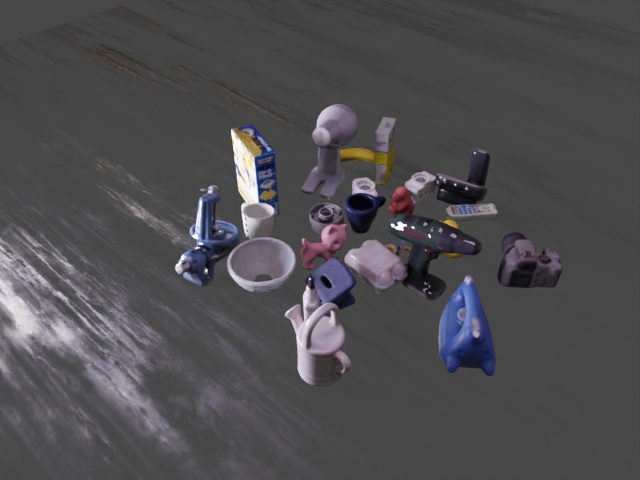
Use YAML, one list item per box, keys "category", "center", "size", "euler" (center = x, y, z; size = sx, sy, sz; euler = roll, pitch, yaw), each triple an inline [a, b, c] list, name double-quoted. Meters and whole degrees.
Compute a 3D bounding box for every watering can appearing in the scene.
- category: "watering can"
  center: [-0.005, 0.200, 1.168]
  size: [0.172, 0.194, 0.101]
  euler: [18, 45, 19]

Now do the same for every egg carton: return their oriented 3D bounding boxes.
- category: "egg carton"
  center: [0.138, 0.065, 1.410]
  size: [0.107, 0.069, 0.150]
  euler: [-30, 50, -29]

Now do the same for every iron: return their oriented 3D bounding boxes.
- category: "iron"
  center: [0.323, 0.162, 1.249]
  size: [0.118, 0.141, 0.258]
  euler: [4, 42, 4]

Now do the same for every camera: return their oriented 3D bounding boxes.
- category: "camera"
  center: [0.511, 0.039, 1.416]
  size: [0.143, 0.101, 0.137]
  euler: [1, 42, 2]

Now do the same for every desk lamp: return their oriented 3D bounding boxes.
- category: "desk lamp"
  center: [0.028, -0.264, 1.664]
  size: [0.117, 0.214, 0.203]
  euler: [13, 44, 15]

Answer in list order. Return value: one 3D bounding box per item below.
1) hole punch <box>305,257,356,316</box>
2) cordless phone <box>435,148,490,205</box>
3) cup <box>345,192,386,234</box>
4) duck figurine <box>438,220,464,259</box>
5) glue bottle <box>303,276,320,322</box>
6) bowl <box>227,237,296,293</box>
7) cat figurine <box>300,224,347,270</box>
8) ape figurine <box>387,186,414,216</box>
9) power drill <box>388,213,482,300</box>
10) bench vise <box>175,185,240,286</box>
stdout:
- category: "hole punch"
  center: [0.024, 0.110, 1.344]
  size: [0.101, 0.091, 0.108]
  euler: [-21, 46, -22]
- category: "cordless phone"
  center: [0.402, -0.189, 1.603]
  size: [0.147, 0.185, 0.094]
  euler: [17, 45, 18]
- category: "cup"
  center: [0.122, -0.070, 1.539]
  size: [0.118, 0.095, 0.091]
  euler: [-19, 45, -19]
- category: "duck figurine"
  center: [0.336, -0.009, 1.480]
  size: [0.078, 0.086, 0.104]
  euler: [-29, 50, -28]
- category: "glue bottle"
  center: [-0.018, 0.143, 1.247]
  size: [0.037, 0.173, 0.078]
  euler: [-1, 42, -1]
- category: "bowl"
  center: [-0.139, 0.074, 1.396]
  size: [0.167, 0.075, 0.167]
  euler: [0, 42, 0]
- category: "cat figurine"
  center: [0.013, 0.005, 1.439]
  size: [0.128, 0.118, 0.067]
  euler: [-10, 43, -11]
- category: "ape figurine"
  center: [0.224, -0.110, 1.585]
  size: [0.076, 0.092, 0.078]
  euler: [12, 44, 13]
- category: "power drill"
  center: [0.259, 0.036, 1.338]
  size: [0.228, 0.208, 0.076]
  euler: [29, 50, 28]
- category: "bench vise"
  center: [-0.266, -0.008, 1.378]
  size: [0.121, 0.220, 0.207]
  euler: [6, 43, 7]
